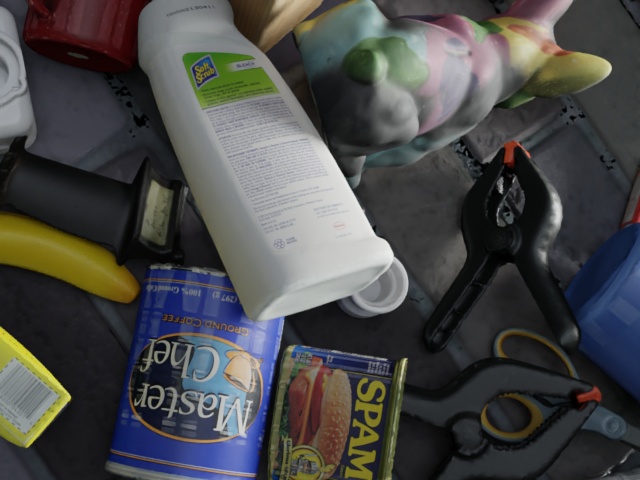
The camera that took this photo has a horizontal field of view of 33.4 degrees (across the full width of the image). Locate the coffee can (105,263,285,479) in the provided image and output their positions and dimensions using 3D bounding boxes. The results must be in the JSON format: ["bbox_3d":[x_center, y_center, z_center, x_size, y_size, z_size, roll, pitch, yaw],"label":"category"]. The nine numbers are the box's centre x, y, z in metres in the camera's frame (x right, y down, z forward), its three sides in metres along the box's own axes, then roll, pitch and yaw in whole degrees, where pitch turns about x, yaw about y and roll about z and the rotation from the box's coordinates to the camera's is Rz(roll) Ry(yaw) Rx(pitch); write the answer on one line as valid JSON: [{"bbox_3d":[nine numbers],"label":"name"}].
[{"bbox_3d":[-0.082,0.095,0.729,0.102,0.103,0.140,12,79,-10],"label":"coffee can"}]

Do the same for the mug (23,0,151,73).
[{"bbox_3d":[-0.167,-0.171,0.748,0.093,0.117,0.081,9,84,23],"label":"mug"}]

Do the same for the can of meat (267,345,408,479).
[{"bbox_3d":[0.012,0.126,0.740,0.084,0.057,0.102,8,87,8],"label":"can of meat"}]

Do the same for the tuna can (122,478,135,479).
[{"bbox_3d":[-0.125,0.208,0.739,0.086,0.034,0.086,2,81,-11],"label":"tuna can"}]

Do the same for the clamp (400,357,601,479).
[{"bbox_3d":[0.104,0.153,0.778,0.210,0.036,0.164,-11,87,1],"label":"clamp"}]

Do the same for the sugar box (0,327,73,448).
[{"bbox_3d":[-0.201,0.083,0.667,0.093,0.176,0.048,43,78,-4],"label":"sugar box"}]

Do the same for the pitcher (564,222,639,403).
[{"bbox_3d":[0.306,0.091,0.808,0.243,0.149,0.145,38,93,-1],"label":"pitcher"}]

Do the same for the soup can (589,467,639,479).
[{"bbox_3d":[0.208,0.211,0.791,0.102,0.069,0.068,-10,84,-14],"label":"soup can"}]

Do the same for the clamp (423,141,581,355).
[{"bbox_3d":[0.132,0.011,0.807,0.120,0.039,0.171,-9,63,23],"label":"clamp"}]

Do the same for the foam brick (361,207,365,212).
[{"bbox_3d":[-0.005,0.001,0.772,0.051,0.078,0.053,14,77,-9],"label":"foam brick"}]

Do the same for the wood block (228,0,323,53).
[{"bbox_3d":[-0.036,-0.207,0.729,0.090,0.206,0.091,-44,92,-14],"label":"wood block"}]

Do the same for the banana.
[{"bbox_3d":[-0.226,0.013,0.747,0.197,0.037,0.069,-2,100,-11],"label":"banana"}]

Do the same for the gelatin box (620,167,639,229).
[{"bbox_3d":[0.296,-0.026,0.864,0.089,0.030,0.073,23,76,-8],"label":"gelatin box"}]

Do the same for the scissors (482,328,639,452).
[{"bbox_3d":[0.199,0.148,0.795,0.202,0.016,0.096,42,86,17],"label":"scissors"}]

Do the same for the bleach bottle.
[{"bbox_3d":[-0.049,-0.076,0.707,0.102,0.068,0.251,-15,71,-31],"label":"bleach bottle"}]
